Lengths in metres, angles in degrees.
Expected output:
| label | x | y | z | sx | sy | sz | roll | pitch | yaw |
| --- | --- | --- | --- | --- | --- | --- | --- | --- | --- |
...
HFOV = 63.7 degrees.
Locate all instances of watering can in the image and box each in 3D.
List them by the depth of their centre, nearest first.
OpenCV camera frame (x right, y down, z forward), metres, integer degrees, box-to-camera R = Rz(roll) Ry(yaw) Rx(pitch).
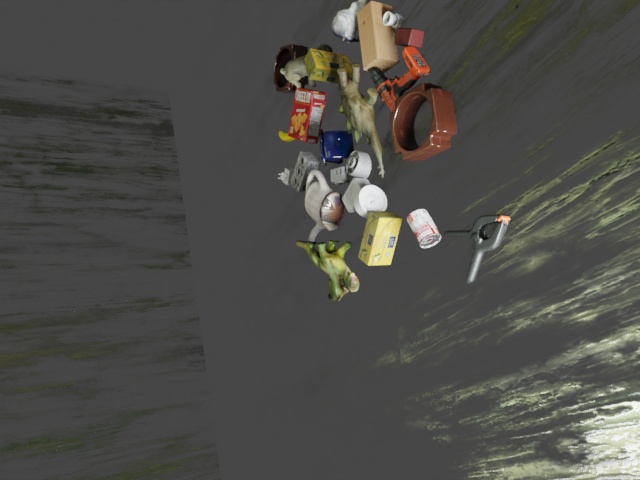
| label | x | y | z | sx | sy | sz | roll | pitch | yaw |
| --- | --- | --- | --- | --- | --- | --- | --- | --- | --- |
| watering can | 0.006 | -0.102 | 2.019 | 0.227 | 0.104 | 0.341 | 38 | 134 | 53 |

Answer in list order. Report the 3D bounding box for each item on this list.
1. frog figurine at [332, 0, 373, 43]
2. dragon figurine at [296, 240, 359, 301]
| label | x | y | z | sx | sy | sz | roll | pitch | yaw |
| --- | --- | --- | --- | --- | --- | --- | --- | --- | --- |
| frog figurine | 0.113 | -0.791 | 1.826 | 0.124 | 0.138 | 0.156 | 37 | 123 | 34 |
| dragon figurine | 0.027 | 0.118 | 1.973 | 0.410 | 0.123 | 0.242 | 1 | 98 | 60 |
